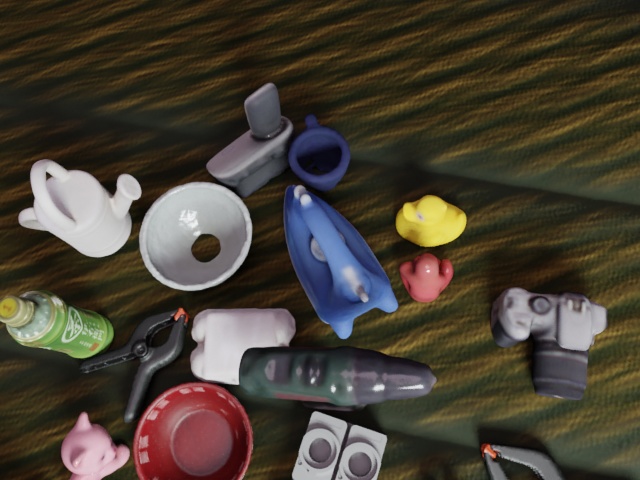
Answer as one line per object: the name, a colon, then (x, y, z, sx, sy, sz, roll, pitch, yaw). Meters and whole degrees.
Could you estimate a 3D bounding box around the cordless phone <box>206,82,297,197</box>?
cordless phone: (-0.109, -0.155, 0.850, 0.148, 0.185, 0.094, -41, 74, -10)

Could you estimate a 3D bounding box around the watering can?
watering can: (-0.348, -0.054, 0.825, 0.173, 0.194, 0.101, -35, 74, -8)

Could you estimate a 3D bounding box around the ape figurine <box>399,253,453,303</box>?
ape figurine: (0.152, 0.047, 0.821, 0.077, 0.092, 0.076, 16, 74, 8)

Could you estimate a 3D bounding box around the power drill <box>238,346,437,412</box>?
power drill: (0.020, 0.175, 0.726, 0.229, 0.208, 0.075, 2, 72, 4)

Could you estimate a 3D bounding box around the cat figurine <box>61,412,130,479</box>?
cat figurine: (-0.310, 0.296, 0.752, 0.067, 0.118, 0.128, 20, 74, 9)

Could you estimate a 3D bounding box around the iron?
iron: (0.007, 0.003, 0.816, 0.119, 0.141, 0.258, -29, 73, -6)

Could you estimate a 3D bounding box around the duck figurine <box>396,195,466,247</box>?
duck figurine: (0.167, -0.037, 0.850, 0.104, 0.086, 0.077, 3, 72, 4)

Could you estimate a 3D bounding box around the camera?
camera: (0.312, 0.141, 0.778, 0.143, 0.101, 0.137, 7, 73, 5)

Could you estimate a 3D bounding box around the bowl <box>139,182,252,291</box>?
bowl: (-0.179, 0.001, 0.862, 0.167, 0.075, 0.167, -1, 72, 3)

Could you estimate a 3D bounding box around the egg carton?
egg carton: (-0.108, 0.151, 0.813, 0.150, 0.069, 0.107, -2, 72, 2)

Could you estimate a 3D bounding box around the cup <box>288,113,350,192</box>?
cup: (-0.002, -0.126, 0.882, 0.091, 0.095, 0.117, -14, 72, -1)
